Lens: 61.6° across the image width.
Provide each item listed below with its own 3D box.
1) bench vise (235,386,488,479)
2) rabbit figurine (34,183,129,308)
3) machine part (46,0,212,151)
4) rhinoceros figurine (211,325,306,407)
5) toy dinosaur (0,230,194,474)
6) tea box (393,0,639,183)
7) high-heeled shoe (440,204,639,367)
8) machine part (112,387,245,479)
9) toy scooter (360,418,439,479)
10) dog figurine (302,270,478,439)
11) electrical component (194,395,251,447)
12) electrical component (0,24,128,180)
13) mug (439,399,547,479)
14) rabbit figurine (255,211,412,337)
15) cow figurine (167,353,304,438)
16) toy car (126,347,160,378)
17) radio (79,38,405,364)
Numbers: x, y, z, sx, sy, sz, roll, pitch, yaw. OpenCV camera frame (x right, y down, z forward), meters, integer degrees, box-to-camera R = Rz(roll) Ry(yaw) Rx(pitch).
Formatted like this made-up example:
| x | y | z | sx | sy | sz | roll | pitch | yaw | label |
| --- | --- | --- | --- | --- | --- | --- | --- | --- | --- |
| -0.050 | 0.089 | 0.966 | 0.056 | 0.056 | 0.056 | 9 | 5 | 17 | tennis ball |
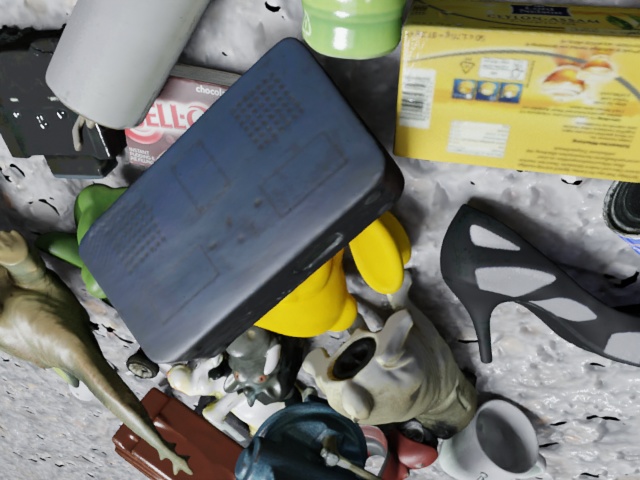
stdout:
| x | y | z | sx | sy | sz | roll | pitch | yaw | label |
| --- | --- | --- | --- | --- | --- | --- | --- | --- | --- |
| 0.022 | 0.228 | 0.555 | 0.224 | 0.241 | 0.128 | 15 | 102 | -10 | bench vise |
| -0.210 | 0.026 | 0.557 | 0.159 | 0.121 | 0.170 | 34 | 144 | -5 | rabbit figurine |
| -0.123 | -0.165 | 0.375 | 0.079 | 0.079 | 0.243 | 34 | 116 | -10 | machine part |
| -0.064 | 0.119 | 0.562 | 0.073 | 0.112 | 0.190 | 10 | 152 | 9 | rhinoceros figurine |
| -0.307 | 0.070 | 0.559 | 0.472 | 0.105 | 0.198 | 40 | 161 | 20 | toy dinosaur |
| 0.140 | -0.104 | 0.366 | 0.170 | 0.068 | 0.098 | 9 | 130 | 10 | tea box |
| 0.230 | 0.032 | 0.466 | 0.249 | 0.086 | 0.145 | -5 | 95 | 0 | high-heeled shoe |
| -0.167 | 0.291 | 0.700 | 0.201 | 0.087 | 0.201 | 37 | 151 | 3 | machine part |
| 0.051 | 0.282 | 0.658 | 0.184 | 0.135 | 0.075 | -8 | 126 | 25 | toy scooter |
| 0.090 | 0.152 | 0.524 | 0.121 | 0.172 | 0.190 | -25 | 111 | 40 | dog figurine |
| -0.111 | 0.256 | 0.746 | 0.119 | 0.048 | 0.075 | 43 | 129 | -17 | electrical component |
| -0.232 | -0.120 | 0.483 | 0.115 | 0.058 | 0.134 | 3 | 127 | 18 | electrical component |
| 0.196 | 0.244 | 0.623 | 0.109 | 0.081 | 0.107 | 24 | 141 | -9 | mug |
| -0.001 | -0.001 | 0.468 | 0.162 | 0.122 | 0.173 | 22 | 112 | 10 | rabbit figurine |
| -0.101 | 0.184 | 0.667 | 0.167 | 0.098 | 0.068 | 37 | 169 | -8 | cow figurine |
| -0.151 | 0.093 | 0.603 | 0.053 | 0.089 | 0.202 | 36 | 130 | -17 | toy car |
| -0.057 | -0.020 | 0.399 | 0.229 | 0.073 | 0.131 | -42 | 72 | 12 | radio |
